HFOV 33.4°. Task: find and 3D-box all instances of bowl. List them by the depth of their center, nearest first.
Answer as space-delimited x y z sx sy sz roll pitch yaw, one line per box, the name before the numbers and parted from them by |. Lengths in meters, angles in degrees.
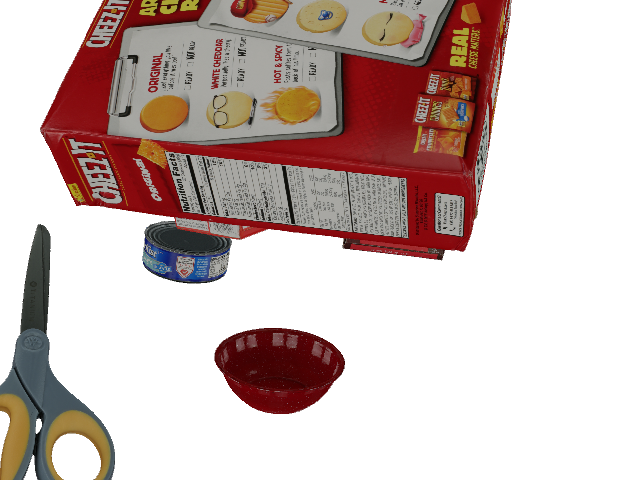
bowl | -0.052 0.168 1.325 0.162 0.055 0.162 4 22 -2

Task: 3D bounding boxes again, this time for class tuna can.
tuna can | -0.132 0.011 1.052 0.086 0.034 0.086 9 20 -3

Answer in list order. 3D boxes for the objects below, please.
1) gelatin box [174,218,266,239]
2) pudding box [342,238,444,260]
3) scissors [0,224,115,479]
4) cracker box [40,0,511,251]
gelatin box | -0.055 -0.029 0.767 0.073 0.030 0.089 -22 19 -34
pudding box | 0.067 -0.035 0.955 0.090 0.039 0.113 7 38 -2
scissors | -0.150 0.074 0.619 0.096 0.201 0.016 17 -44 -5
cracker box | -0.014 -0.085 0.568 0.214 0.164 0.072 7 -36 12
